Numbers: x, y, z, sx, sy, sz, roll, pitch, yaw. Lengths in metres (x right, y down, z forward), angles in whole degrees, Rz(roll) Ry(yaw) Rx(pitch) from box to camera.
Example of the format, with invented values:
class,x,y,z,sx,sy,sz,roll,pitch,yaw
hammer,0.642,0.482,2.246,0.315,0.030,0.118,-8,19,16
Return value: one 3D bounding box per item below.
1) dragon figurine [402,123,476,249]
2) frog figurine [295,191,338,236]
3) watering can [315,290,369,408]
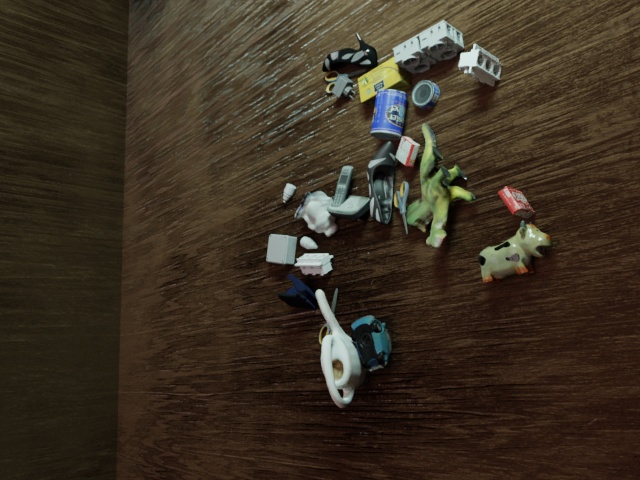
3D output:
class,x,y,z,sx,sy,sz,roll,pitch,yaw
dragon figurine,0.312,-0.142,1.525,0.238,0.121,0.420,-51,34,34
frog figurine,0.006,-0.092,1.838,0.160,0.123,0.136,33,100,6
watering can,0.063,0.334,1.594,0.103,0.222,0.353,-17,68,23
